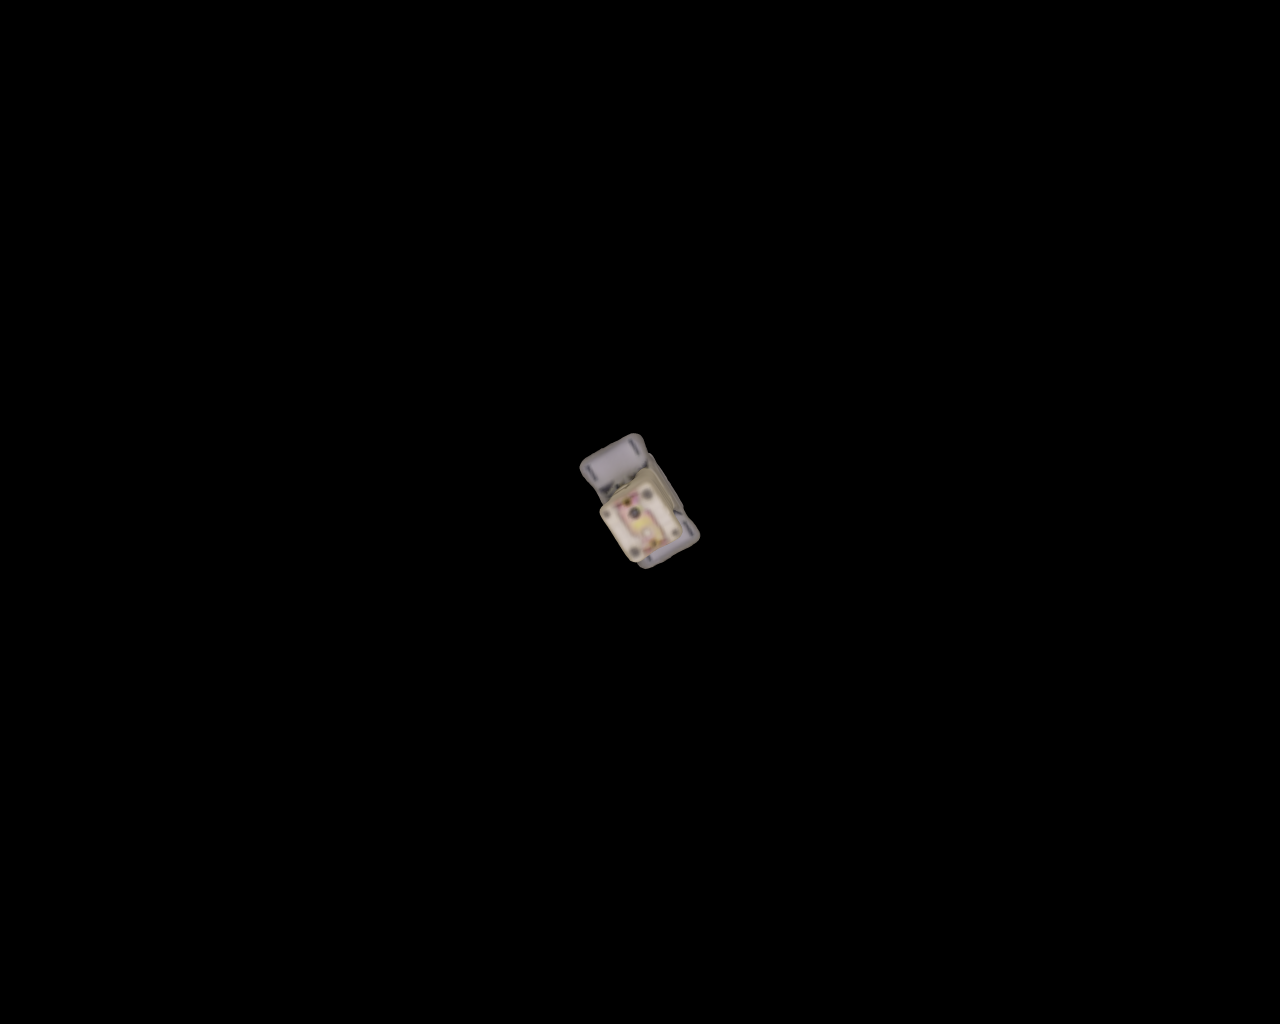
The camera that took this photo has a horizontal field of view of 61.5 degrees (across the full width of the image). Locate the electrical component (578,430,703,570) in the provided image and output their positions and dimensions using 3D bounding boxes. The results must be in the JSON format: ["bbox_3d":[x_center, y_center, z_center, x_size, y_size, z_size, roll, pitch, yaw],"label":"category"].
[{"bbox_3d":[0.001,-0.003,0.650,0.042,0.081,0.064,-30,16,9],"label":"electrical component"}]
